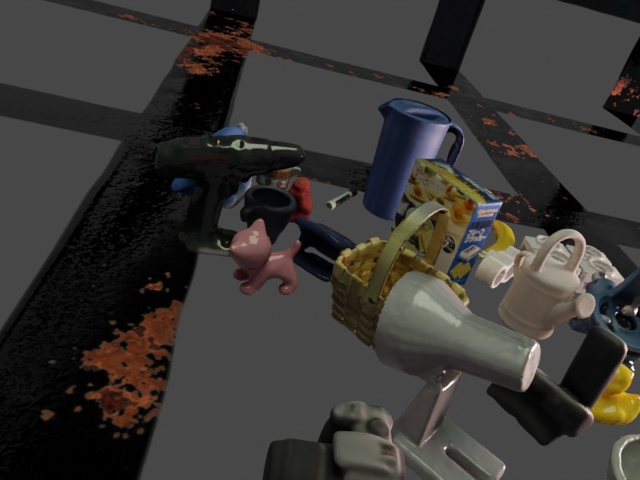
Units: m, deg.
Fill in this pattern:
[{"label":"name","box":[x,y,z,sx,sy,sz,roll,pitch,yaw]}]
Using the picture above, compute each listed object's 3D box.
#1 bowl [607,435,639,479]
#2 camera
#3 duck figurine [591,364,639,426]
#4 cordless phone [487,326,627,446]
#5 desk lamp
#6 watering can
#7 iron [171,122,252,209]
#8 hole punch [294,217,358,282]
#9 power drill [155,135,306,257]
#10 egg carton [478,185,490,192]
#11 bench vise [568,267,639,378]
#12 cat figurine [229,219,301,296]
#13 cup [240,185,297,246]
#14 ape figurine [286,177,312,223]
[{"label":"bowl","box":[0.416,0.323,0.688,0.167,0.075,0.167,12,30,-7]},{"label":"camera","box":[0.013,0.234,0.608,0.137,0.101,0.143,12,30,-8]},{"label":"duck figurine","box":[0.433,0.222,0.853,0.104,0.086,0.077,17,30,0]},{"label":"cordless phone","box":[0.325,0.171,0.783,0.094,0.185,0.147,-15,42,-42]},{"label":"desk lamp","box":[0.153,0.167,0.677,0.202,0.213,0.118,34,34,27]},{"label":"watering can","box":[0.393,0.071,0.974,0.101,0.194,0.172,-12,41,-40]},{"label":"iron","box":[-0.186,-0.165,1.128,0.118,0.141,0.258,20,30,6]},{"label":"hole punch","box":[0.009,0.004,0.997,0.108,0.091,0.101,31,33,23]},{"label":"power drill","box":[-0.154,-0.078,0.934,0.230,0.208,0.075,8,31,-15]},{"label":"egg carton","box":[0.331,-0.092,1.336,0.107,0.069,0.151,34,34,28]},{"label":"bench vise","box":[0.498,0.097,0.957,0.122,0.220,0.207,6,32,-17]},{"label":"cat figurine","box":[-0.088,0.023,0.889,0.128,0.118,0.067,0,34,-27]},{"label":"cup","box":[-0.102,-0.033,0.998,0.091,0.095,0.118,30,33,22]},{"label":"ape figurine","box":[-0.045,-0.080,1.107,0.077,0.092,0.076,35,35,29]}]
